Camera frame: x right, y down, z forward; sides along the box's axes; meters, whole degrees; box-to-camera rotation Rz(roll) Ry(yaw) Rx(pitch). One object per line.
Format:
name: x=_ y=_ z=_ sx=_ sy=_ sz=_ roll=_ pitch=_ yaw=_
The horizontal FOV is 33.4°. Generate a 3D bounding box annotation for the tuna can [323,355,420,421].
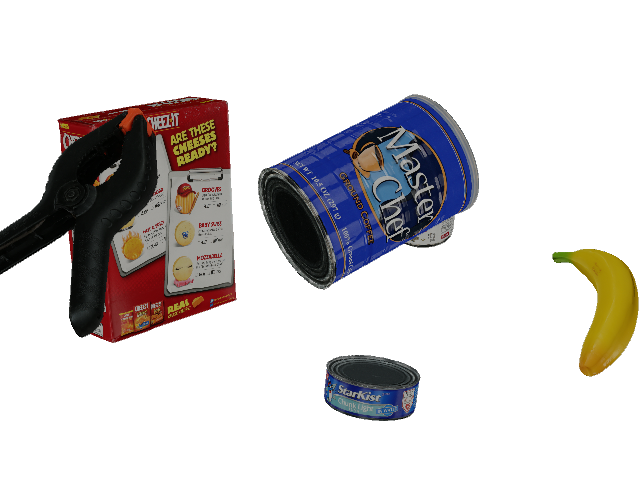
tuna can: x=0.046 y=0.134 z=0.971 sx=0.086 sy=0.034 sz=0.086 roll=6 pitch=11 yaw=-1

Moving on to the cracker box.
cracker box: x=-0.168 y=-0.026 z=1.060 sx=0.072 sy=0.214 sz=0.163 roll=13 pitch=22 yaw=42

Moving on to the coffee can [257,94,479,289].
coffee can: x=0.037 y=-0.039 z=0.831 sx=0.140 sy=0.103 sz=0.103 roll=-29 pitch=11 yaw=-21

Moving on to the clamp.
clamp: x=-0.173 y=-0.019 z=0.729 sx=0.120 sy=0.171 sz=0.039 roll=12 pitch=-31 yaw=17

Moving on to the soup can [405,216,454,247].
soup can: x=0.106 y=-0.052 z=1.103 sx=0.068 sy=0.102 sz=0.068 roll=-1 pitch=37 yaw=0

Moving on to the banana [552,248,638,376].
banana: x=0.268 y=0.059 z=1.011 sx=0.070 sy=0.037 sz=0.197 roll=-28 pitch=24 yaw=19
